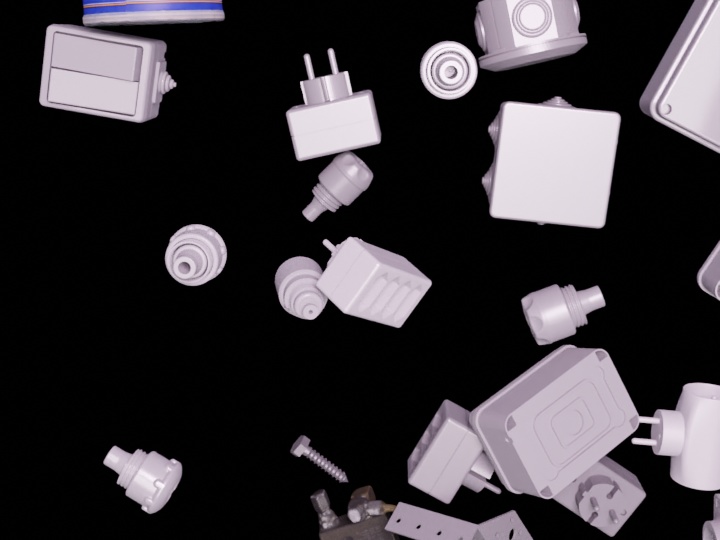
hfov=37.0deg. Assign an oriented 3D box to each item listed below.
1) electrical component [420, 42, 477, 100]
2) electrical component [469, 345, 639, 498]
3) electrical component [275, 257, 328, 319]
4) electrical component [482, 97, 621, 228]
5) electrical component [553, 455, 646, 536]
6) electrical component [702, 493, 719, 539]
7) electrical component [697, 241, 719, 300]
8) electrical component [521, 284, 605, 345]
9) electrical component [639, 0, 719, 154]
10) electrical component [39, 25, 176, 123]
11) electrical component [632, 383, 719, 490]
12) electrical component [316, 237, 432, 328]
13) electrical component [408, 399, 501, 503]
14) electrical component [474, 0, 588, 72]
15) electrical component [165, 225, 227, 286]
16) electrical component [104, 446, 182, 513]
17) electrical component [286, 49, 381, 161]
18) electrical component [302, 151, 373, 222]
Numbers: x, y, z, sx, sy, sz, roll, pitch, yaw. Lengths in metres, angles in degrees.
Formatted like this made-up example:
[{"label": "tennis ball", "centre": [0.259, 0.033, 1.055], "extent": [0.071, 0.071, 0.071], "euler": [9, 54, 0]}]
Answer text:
[{"label": "electrical component", "centre": [0.067, -0.150, 0.811], "extent": [0.043, 0.062, 0.043], "euler": [0, 103, 2]}, {"label": "electrical component", "centre": [0.152, 0.118, 0.848], "extent": [0.113, 0.057, 0.078], "euler": [-32, 101, -22]}, {"label": "electrical component", "centre": [-0.044, 0.018, 0.847], "extent": [0.040, 0.078, 0.040], "euler": [-4, 111, -10]}, {"label": "electrical component", "centre": [0.147, -0.083, 0.830], "extent": [0.100, 0.048, 0.099], "euler": [6, 103, 1]}, {"label": "electrical component", "centre": [0.193, 0.183, 0.873], "extent": [0.066, 0.076, 0.047], "euler": [34, 101, -6]}, {"label": "electrical component", "centre": [0.324, 0.288, 0.878], "extent": [0.060, 0.105, 0.186], "euler": [-3, 102, 3]}, {"label": "electrical component", "centre": [0.326, -0.014, 0.836], "extent": [0.078, 0.057, 0.113], "euler": [30, 101, -4]}, {"label": "electrical component", "centre": [0.163, 0.031, 0.858], "extent": [0.062, 0.043, 0.043], "euler": [-21, 101, 5]}, {"label": "electrical component", "centre": [0.272, -0.151, 0.807], "extent": [0.078, 0.057, 0.113], "euler": [26, 102, -4]}, {"label": "electrical component", "centre": [-0.190, -0.149, 0.820], "extent": [0.096, 0.061, 0.061], "euler": [10, 103, 0]}, {"label": "electrical component", "centre": [0.262, 0.133, 0.877], "extent": [0.079, 0.044, 0.077], "euler": [5, 102, 1]}, {"label": "electrical component", "centre": [0.000, 0.000, 0.846], "extent": [0.076, 0.083, 0.047], "euler": [42, 103, 32]}, {"label": "electrical component", "centre": [0.088, 0.158, 0.886], "extent": [0.077, 0.047, 0.065], "euler": [29, 102, -5]}, {"label": "electrical component", "centre": [0.124, -0.178, 0.795], "extent": [0.080, 0.080, 0.051], "euler": [-12, 97, 4]}, {"label": "electrical component", "centre": [-0.133, -0.008, 0.849], "extent": [0.048, 0.062, 0.048], "euler": [0, 102, 2]}, {"label": "electrical component", "centre": [-0.184, 0.170, 0.900], "extent": [0.062, 0.048, 0.048], "euler": [31, 102, 2]}, {"label": "electrical component", "centre": [-0.024, -0.130, 0.826], "extent": [0.066, 0.047, 0.076], "euler": [-12, 102, 4]}, {"label": "electrical component", "centre": [-0.021, -0.063, 0.848], "extent": [0.035, 0.035, 0.061], "euler": [44, 102, -8]}]
